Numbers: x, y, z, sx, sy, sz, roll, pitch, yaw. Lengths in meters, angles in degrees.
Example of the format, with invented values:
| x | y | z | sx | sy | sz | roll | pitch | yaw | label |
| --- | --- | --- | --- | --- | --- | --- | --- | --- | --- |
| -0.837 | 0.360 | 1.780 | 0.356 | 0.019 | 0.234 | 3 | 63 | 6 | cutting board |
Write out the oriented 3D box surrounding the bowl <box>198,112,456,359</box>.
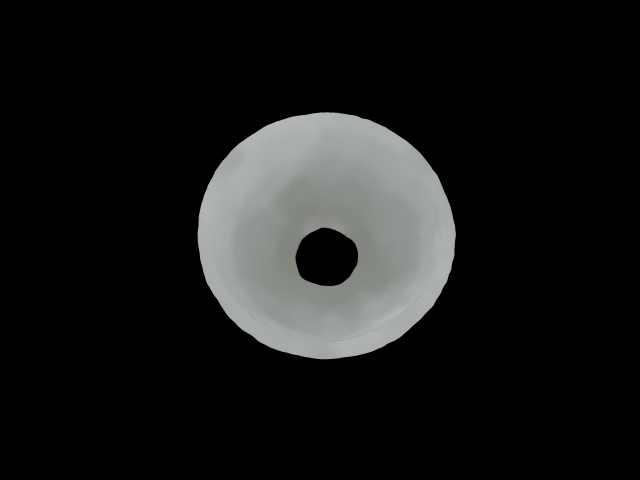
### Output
| x | y | z | sx | sy | sz | roll | pitch | yaw | label |
| --- | --- | --- | --- | --- | --- | --- | --- | --- | --- |
| 0.004 | 0.001 | 0.400 | 0.167 | 0.075 | 0.167 | 0 | 74 | 0 | bowl |
